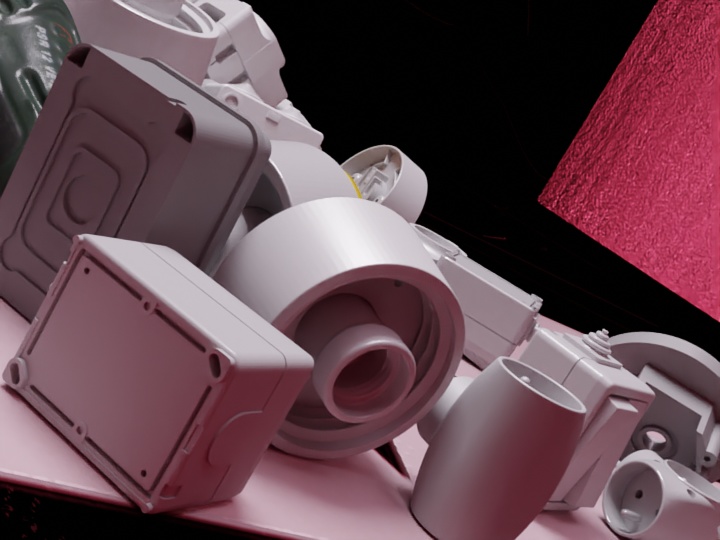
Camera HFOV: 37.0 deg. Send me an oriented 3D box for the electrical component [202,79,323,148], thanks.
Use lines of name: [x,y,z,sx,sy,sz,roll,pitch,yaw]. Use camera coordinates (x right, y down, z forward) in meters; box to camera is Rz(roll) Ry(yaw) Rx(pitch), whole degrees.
electrical component: [-0.084,-0.077,0.762,0.100,0.099,0.048,25,-1,-26]

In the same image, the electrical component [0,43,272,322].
electrical component: [-0.098,-0.027,0.451,0.078,0.113,0.057,35,14,24]

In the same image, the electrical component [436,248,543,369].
electrical component: [0.093,0.034,0.815,0.096,0.061,0.062,32,11,10]

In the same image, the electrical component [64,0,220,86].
electrical component: [-0.143,-0.160,0.695,0.108,0.060,0.108,26,21,-11]

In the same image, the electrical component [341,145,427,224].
electrical component: [0.011,-0.067,0.980,0.064,0.099,0.099,31,9,-32]

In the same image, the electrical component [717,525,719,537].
electrical component: [0.182,0.152,0.503,0.042,0.063,0.081,33,11,11]

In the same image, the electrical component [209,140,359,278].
electrical component: [-0.058,-0.013,0.519,0.108,0.108,0.060,37,18,32]

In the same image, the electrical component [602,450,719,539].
electrical component: [0.174,0.131,0.629,0.077,0.044,0.079,24,12,-32]

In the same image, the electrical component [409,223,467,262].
electrical component: [0.050,-0.001,0.881,0.050,0.055,0.089,36,12,27]

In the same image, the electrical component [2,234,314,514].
electrical component: [-0.073,0.032,0.382,0.096,0.061,0.061,35,12,25]

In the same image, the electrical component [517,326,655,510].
electrical component: [0.112,0.077,0.572,0.061,0.096,0.062,39,13,36]

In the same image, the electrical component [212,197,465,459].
electrical component: [-0.007,0.031,0.455,0.108,0.108,0.060,22,19,-36]

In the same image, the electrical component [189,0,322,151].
electrical component: [-0.102,-0.140,0.857,0.105,0.060,0.186,37,-20,37]

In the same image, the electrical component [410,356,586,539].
electrical component: [0.051,0.073,0.480,0.043,0.077,0.079,22,13,-37]
